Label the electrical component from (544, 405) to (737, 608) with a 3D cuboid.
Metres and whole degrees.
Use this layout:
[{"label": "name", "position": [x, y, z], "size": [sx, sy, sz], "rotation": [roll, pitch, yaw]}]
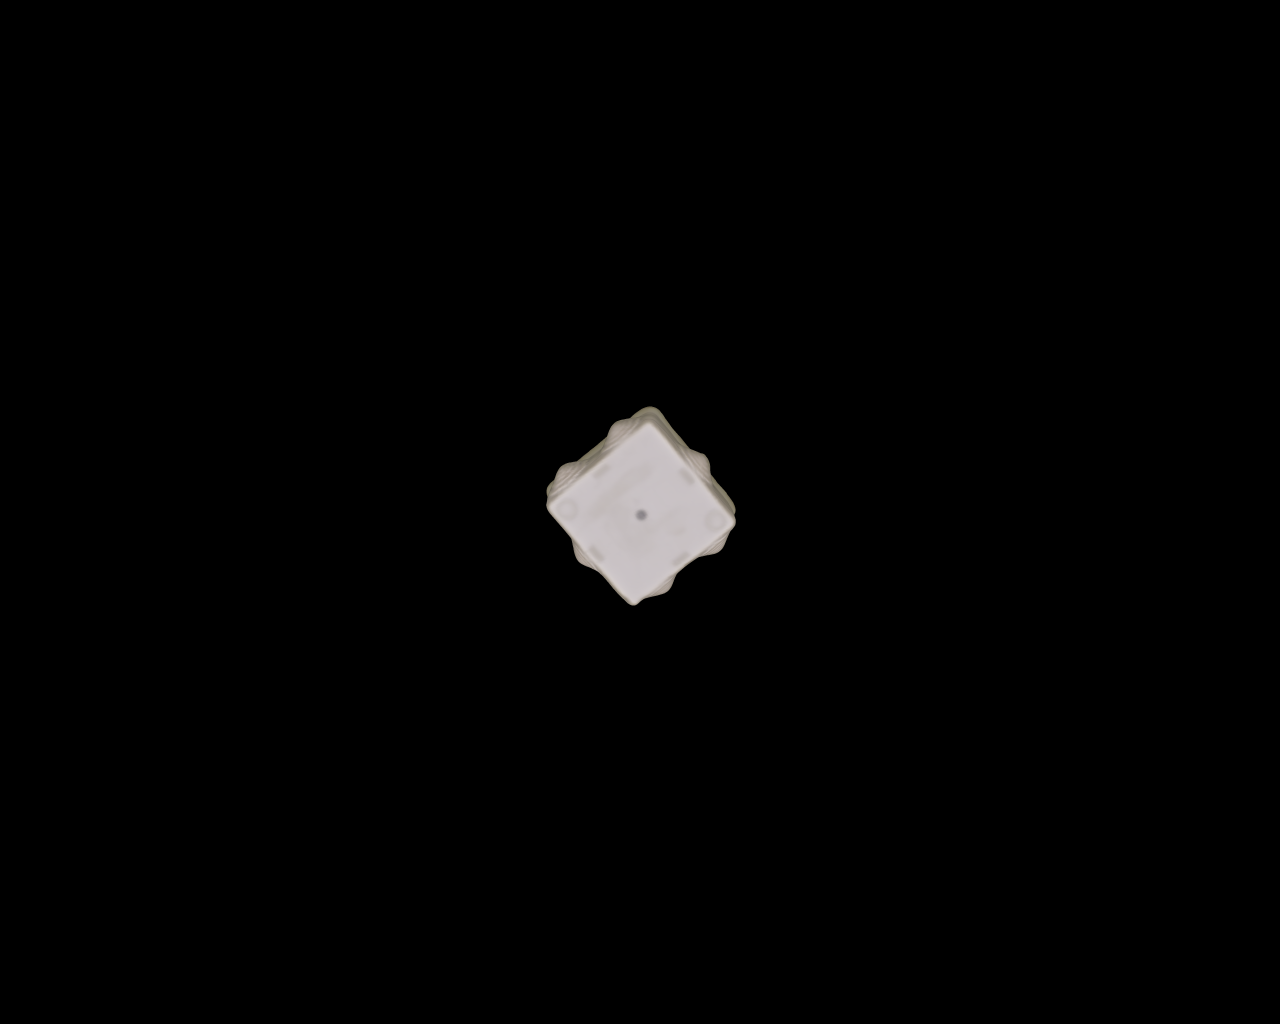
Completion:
[{"label": "electrical component", "position": [0.001, -0.003, 0.650], "size": [0.099, 0.099, 0.048], "rotation": [-38, 9, 7]}]
